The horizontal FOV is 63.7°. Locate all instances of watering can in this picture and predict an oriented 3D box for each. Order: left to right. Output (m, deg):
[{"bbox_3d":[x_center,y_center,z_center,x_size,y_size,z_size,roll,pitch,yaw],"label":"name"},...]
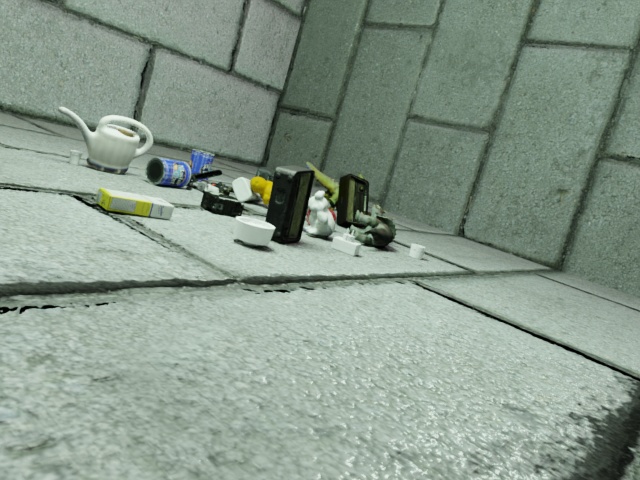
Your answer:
[{"bbox_3d":[-0.784,-0.356,1.863,0.347,0.221,0.106,8,29,-42],"label":"watering can"}]

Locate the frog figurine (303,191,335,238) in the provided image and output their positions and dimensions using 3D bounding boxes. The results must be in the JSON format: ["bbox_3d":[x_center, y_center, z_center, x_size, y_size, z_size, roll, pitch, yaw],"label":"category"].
[{"bbox_3d":[0.006,-0.092,1.819,0.123,0.158,0.138,18,8,3],"label":"frog figurine"}]

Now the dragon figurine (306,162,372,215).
[{"bbox_3d":[0.117,-0.224,2.391,0.245,0.407,0.122,-32,13,-24],"label":"dragon figurine"}]
